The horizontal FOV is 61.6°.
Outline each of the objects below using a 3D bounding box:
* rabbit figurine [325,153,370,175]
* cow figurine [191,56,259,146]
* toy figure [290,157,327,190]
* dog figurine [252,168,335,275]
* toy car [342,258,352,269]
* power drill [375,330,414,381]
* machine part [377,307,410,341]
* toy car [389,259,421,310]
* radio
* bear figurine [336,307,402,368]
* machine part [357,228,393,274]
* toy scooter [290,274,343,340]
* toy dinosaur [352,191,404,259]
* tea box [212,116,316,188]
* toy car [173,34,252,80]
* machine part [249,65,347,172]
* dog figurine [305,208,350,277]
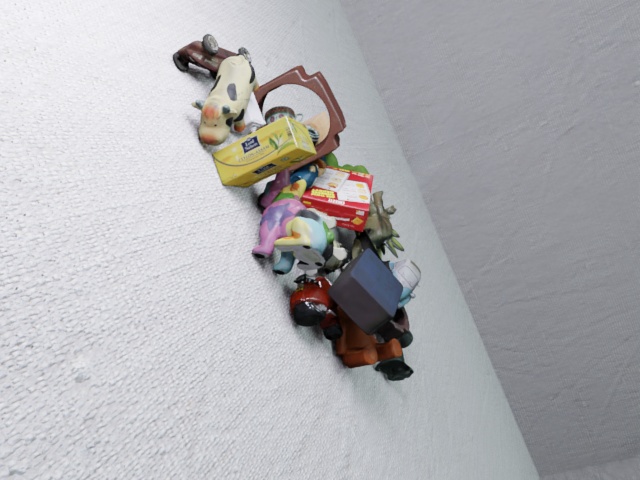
[{"bbox_3d":[0.042,-0.182,1.555,0.170,0.121,0.159,44,31,-10],"label":"rabbit figurine"},{"bbox_3d":[-0.177,-0.263,1.017,0.127,0.086,0.195,89,17,-67],"label":"cow figurine"},{"bbox_3d":[-0.023,-0.167,1.307,0.154,0.064,0.057,-47,125,-50],"label":"toy figure"},{"bbox_3d":[-0.050,-0.054,1.059,0.108,0.192,0.219,37,51,-44],"label":"dog figurine"},{"bbox_3d":[0.110,0.077,1.494,0.073,0.056,0.201,61,19,2],"label":"toy car"},{"bbox_3d":[0.179,0.262,1.454,0.231,0.086,0.207,44,23,-35],"label":"power drill"},{"bbox_3d":[0.155,0.173,1.368,0.179,0.056,0.179,40,24,-22],"label":"machine part"},{"bbox_3d":[0.212,0.101,1.383,0.109,0.103,0.161,51,24,0],"label":"toy car"},{"bbox_3d":[0.106,0.107,1.167,0.131,0.073,0.229,48,20,0],"label":"radio"},{"bbox_3d":[0.087,0.185,1.216,0.120,0.132,0.196,1,73,-40],"label":"bear figurine"},{"bbox_3d":[0.130,0.040,1.309,0.039,0.084,0.139,-14,75,-31],"label":"machine part"},{"bbox_3d":[-0.009,0.122,1.114,0.183,0.075,0.135,44,31,-54],"label":"toy scooter"},{"bbox_3d":[0.149,-0.025,1.511,0.198,0.105,0.471,58,30,0],"label":"toy dinosaur"},{"bbox_3d":[-0.105,-0.163,1.025,0.098,0.170,0.068,-7,76,-68],"label":"tea box"},{"bbox_3d":[-0.211,-0.358,1.076,0.053,0.089,0.202,71,20,-3],"label":"toy car"},{"bbox_3d":[-0.057,-0.274,1.219,0.201,0.201,0.087,59,19,-21],"label":"machine part"},{"bbox_3d":[-0.005,-0.001,1.247,0.190,0.121,0.172,-5,77,-84],"label":"dog figurine"}]
